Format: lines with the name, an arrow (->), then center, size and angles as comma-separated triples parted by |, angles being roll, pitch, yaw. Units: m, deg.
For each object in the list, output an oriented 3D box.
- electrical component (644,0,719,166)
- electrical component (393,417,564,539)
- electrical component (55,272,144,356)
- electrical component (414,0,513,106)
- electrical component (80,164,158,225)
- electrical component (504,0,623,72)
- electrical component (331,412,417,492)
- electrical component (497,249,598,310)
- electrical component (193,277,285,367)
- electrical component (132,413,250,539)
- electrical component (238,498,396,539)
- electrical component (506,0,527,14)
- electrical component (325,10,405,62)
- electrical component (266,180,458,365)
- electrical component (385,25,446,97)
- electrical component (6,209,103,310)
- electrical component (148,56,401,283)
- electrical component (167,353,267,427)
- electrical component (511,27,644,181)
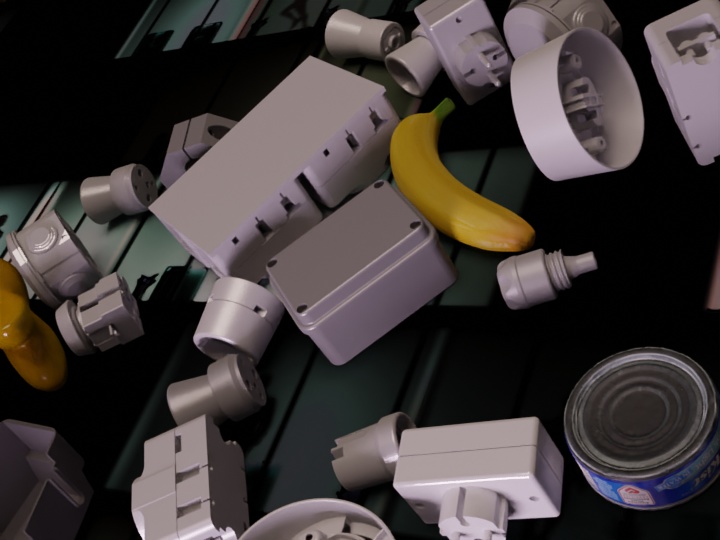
electrical component -> 0.223, -0.123, 0.692 | 0.050, 0.089, 0.055 | -24, 42, 14
electrical component -> 0.064, 0.128, 0.595 | 0.083, 0.047, 0.075 | -10, 47, 27
electrical component -> -0.210, 0.039, 0.866 | 0.055, 0.048, 0.066 | -26, 42, -1
electrical component -> 0.089, -0.167, 0.828 | 0.047, 0.083, 0.075 | -31, 41, 5
electrical component -> -0.218, -0.069, 0.972 | 0.055, 0.045, 0.045 | -14, 45, 22
electrical component -> 0.150, -0.172, 0.797 | 0.051, 0.080, 0.080 | -41, 41, -14
electrical component -> 0.011, 0.112, 0.653 | 0.046, 0.040, 0.040 | -23, 42, 22
electrical component -> 0.120, 0.002, 0.686 | 0.061, 0.035, 0.035 | -18, 44, 16
electrical component -> -0.088, 0.039, 0.777 | 0.055, 0.055, 0.047 | 2, 57, 35
electrical component -> -0.109, 0.148, 0.690 | 0.056, 0.050, 0.089 | -25, 41, 11
electrical component -> -0.020, 0.177, 0.592 | 0.099, 0.064, 0.099 | -19, 44, 19
electrical component -> 0.146, -0.231, 0.881 | 0.043, 0.043, 0.081 | 1, 53, 35
electrical component -> 0.007, -0.205, 0.954 | 0.065, 0.044, 0.044 | 19, 64, 38
electrical component -> 0.000, 0.000, 0.751 | 0.113, 0.057, 0.078 | -36, 41, -1
electrical component -> 0.055, -0.178, 0.891 | 0.055, 0.045, 0.045 | -45, 42, -12
electrical component -> -0.261, -0.008, 0.918 | 0.051, 0.080, 0.080 | -34, 41, -7
electrical component -> -0.063, -0.077, 0.864 | 0.186, 0.060, 0.105 | -45, 42, -11
electrical component -> -0.099, 0.087, 0.745 | 0.055, 0.045, 0.045 | -27, 42, 9
electrical component -> 0.146, -0.110, 0.730 | 0.064, 0.099, 0.099 | -16, 44, 31
